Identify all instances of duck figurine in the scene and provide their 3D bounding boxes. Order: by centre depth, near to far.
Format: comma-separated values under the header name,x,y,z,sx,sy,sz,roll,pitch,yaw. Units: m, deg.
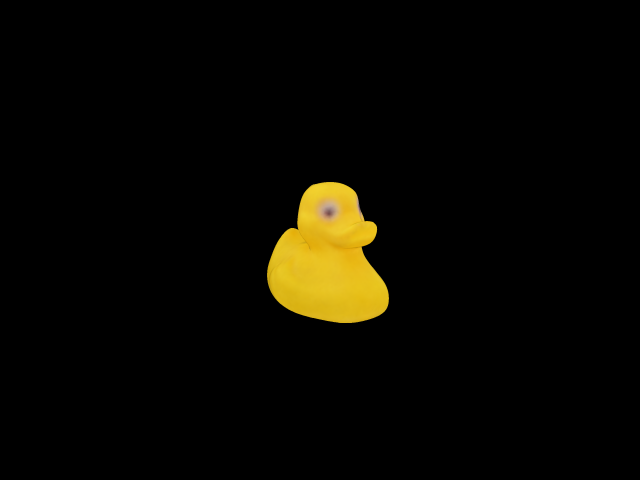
name,x,y,z,sx,sy,sz,roll,pitch,yaw
duck figurine,0.004,0.001,0.400,0.078,0.086,0.104,-11,19,-34
